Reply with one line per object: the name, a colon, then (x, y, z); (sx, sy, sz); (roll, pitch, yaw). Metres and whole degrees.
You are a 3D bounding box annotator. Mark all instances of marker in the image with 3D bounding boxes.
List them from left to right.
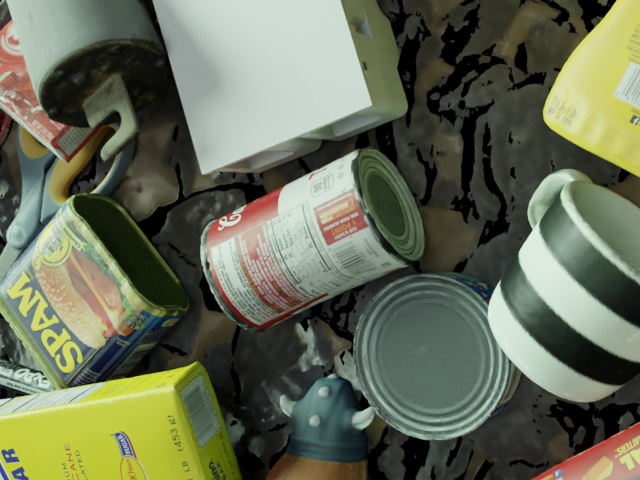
marker: (-0.181, 0.095, 0.695); (0.121, 0.020, 0.020); (12, 98, 27)

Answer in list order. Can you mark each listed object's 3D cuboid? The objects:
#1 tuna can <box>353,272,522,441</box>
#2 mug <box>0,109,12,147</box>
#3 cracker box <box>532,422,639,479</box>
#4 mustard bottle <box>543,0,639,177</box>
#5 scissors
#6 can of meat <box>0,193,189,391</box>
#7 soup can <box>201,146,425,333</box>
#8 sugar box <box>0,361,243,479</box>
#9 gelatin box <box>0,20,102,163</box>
tuna can: (0.062, 0.059, 0.558); (0.086, 0.033, 0.086); (1, 93, 28)
mug: (-0.272, -0.098, 0.699); (0.117, 0.081, 0.093); (28, 104, 24)
cracker box: (0.178, 0.171, 0.428); (0.164, 0.072, 0.214); (-36, 43, 24)
mustard bottle: (0.184, -0.117, 0.473); (0.096, 0.058, 0.192); (33, 107, 27)
scissors: (-0.199, -0.024, 0.701); (0.202, 0.016, 0.096); (-39, 73, 23)
can of meat: (-0.139, 0.034, 0.650); (0.084, 0.057, 0.102); (-46, 72, 19)
soup can: (-0.004, 0.001, 0.571); (0.102, 0.068, 0.068); (-25, 81, 26)
sugar box: (-0.135, 0.131, 0.608); (0.176, 0.048, 0.093); (-14, 98, 21)
gelatin box: (-0.164, -0.102, 0.655); (0.089, 0.030, 0.073); (38, 80, 21)
